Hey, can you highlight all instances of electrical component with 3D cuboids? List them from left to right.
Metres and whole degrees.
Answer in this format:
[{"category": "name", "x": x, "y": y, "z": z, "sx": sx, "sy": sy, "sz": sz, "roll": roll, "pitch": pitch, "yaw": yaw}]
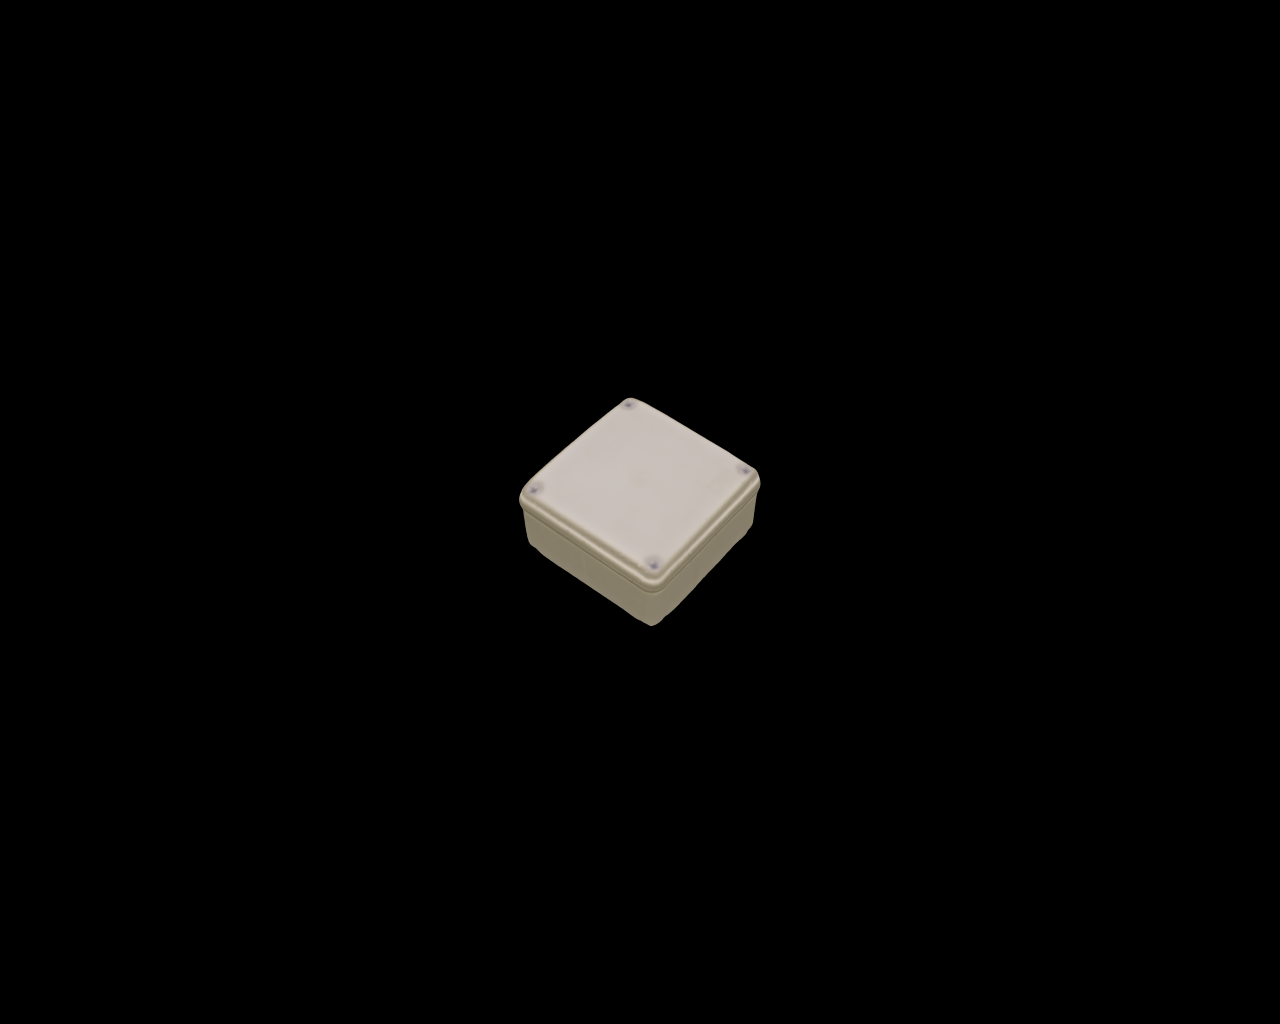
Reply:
[{"category": "electrical component", "x": 0.001, "y": -0.003, "z": 0.650, "sx": 0.109, "sy": 0.056, "sz": 0.109, "roll": 33, "pitch": 58, "yaw": 24}]
